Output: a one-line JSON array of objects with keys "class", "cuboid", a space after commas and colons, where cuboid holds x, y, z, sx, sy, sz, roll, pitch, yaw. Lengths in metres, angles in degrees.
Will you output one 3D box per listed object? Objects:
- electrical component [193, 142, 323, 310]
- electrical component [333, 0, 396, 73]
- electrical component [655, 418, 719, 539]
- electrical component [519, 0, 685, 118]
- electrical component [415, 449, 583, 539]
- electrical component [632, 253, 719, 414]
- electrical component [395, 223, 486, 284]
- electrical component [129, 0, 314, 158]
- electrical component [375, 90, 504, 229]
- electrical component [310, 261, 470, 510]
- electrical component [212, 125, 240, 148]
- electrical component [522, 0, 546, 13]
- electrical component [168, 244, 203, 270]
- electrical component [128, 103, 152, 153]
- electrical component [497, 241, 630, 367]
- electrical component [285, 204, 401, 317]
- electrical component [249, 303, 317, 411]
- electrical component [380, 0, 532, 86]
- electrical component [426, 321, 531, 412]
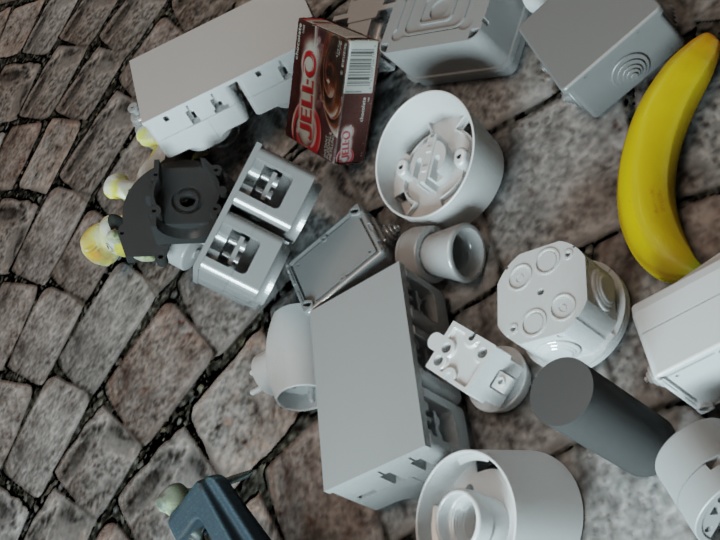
[{"class": "electrical component", "cuboid": [-0.088, -0.029, 0.892, 0.105, 0.060, 0.186, -64, 6, -8]}, {"class": "electrical component", "cuboid": [0.014, -0.215, 0.985, 0.081, 0.042, 0.063, 0, 68, 45]}, {"class": "electrical component", "cuboid": [0.196, 0.115, 0.592, 0.055, 0.055, 0.047, -46, 38, 14]}, {"class": "electrical component", "cuboid": [0.178, -0.172, 0.791, 0.100, 0.048, 0.099, -40, 44, 19]}, {"class": "electrical component", "cuboid": [0.085, 0.161, 0.683, 0.099, 0.064, 0.099, -23, 60, 47]}, {"class": "electrical component", "cuboid": [0.205, 0.035, 0.625, 0.096, 0.062, 0.061, -32, 47, 27]}, {"class": "electrical component", "cuboid": [0.060, -0.012, 0.810, 0.055, 0.045, 0.045, -2, 64, 44]}, {"class": "electrical component", "cuboid": [-0.123, -0.194, 1.055, 0.186, 0.060, 0.105, -25, 47, 5]}, {"class": "electrical component", "cuboid": [0.061, -0.081, 0.837, 0.099, 0.064, 0.099, -24, 51, 33]}, {"class": "electrical component", "cuboid": [0.021, 0.085, 0.775, 0.089, 0.062, 0.150, -30, 48, 28]}, {"class": "electrical component", "cuboid": [-0.148, -0.153, 1.109, 0.040, 0.040, 0.046, -48, 35, 11]}, {"class": "electrical component", "cuboid": [0.156, -0.223, 0.852, 0.046, 0.040, 0.040, 4, 69, 51]}, {"class": "electrical component", "cuboid": [-0.189, -0.031, 1.050, 0.078, 0.040, 0.040, 28, 86, 13]}, {"class": "electrical component", "cuboid": [-0.221, -0.151, 1.154, 0.040, 0.078, 0.040, -15, 54, 21]}, {"class": "electrical component", "cuboid": [0.133, 0.024, 0.711, 0.080, 0.051, 0.080, -24, 51, 33]}, {"class": "electrical component", "cuboid": [0.000, 0.000, 0.854, 0.096, 0.061, 0.061, -39, 43, 12]}, {"class": "electrical component", "cuboid": [-0.061, 0.078, 0.876, 0.079, 0.043, 0.077, -30, 48, 30]}, {"class": "electrical component", "cuboid": [0.082, -0.202, 0.898, 0.113, 0.057, 0.078, 2, 68, 45]}, {"class": "electrical component", "cuboid": [0.084, 0.068, 0.729, 0.066, 0.055, 0.048, 31, 89, 49]}]
